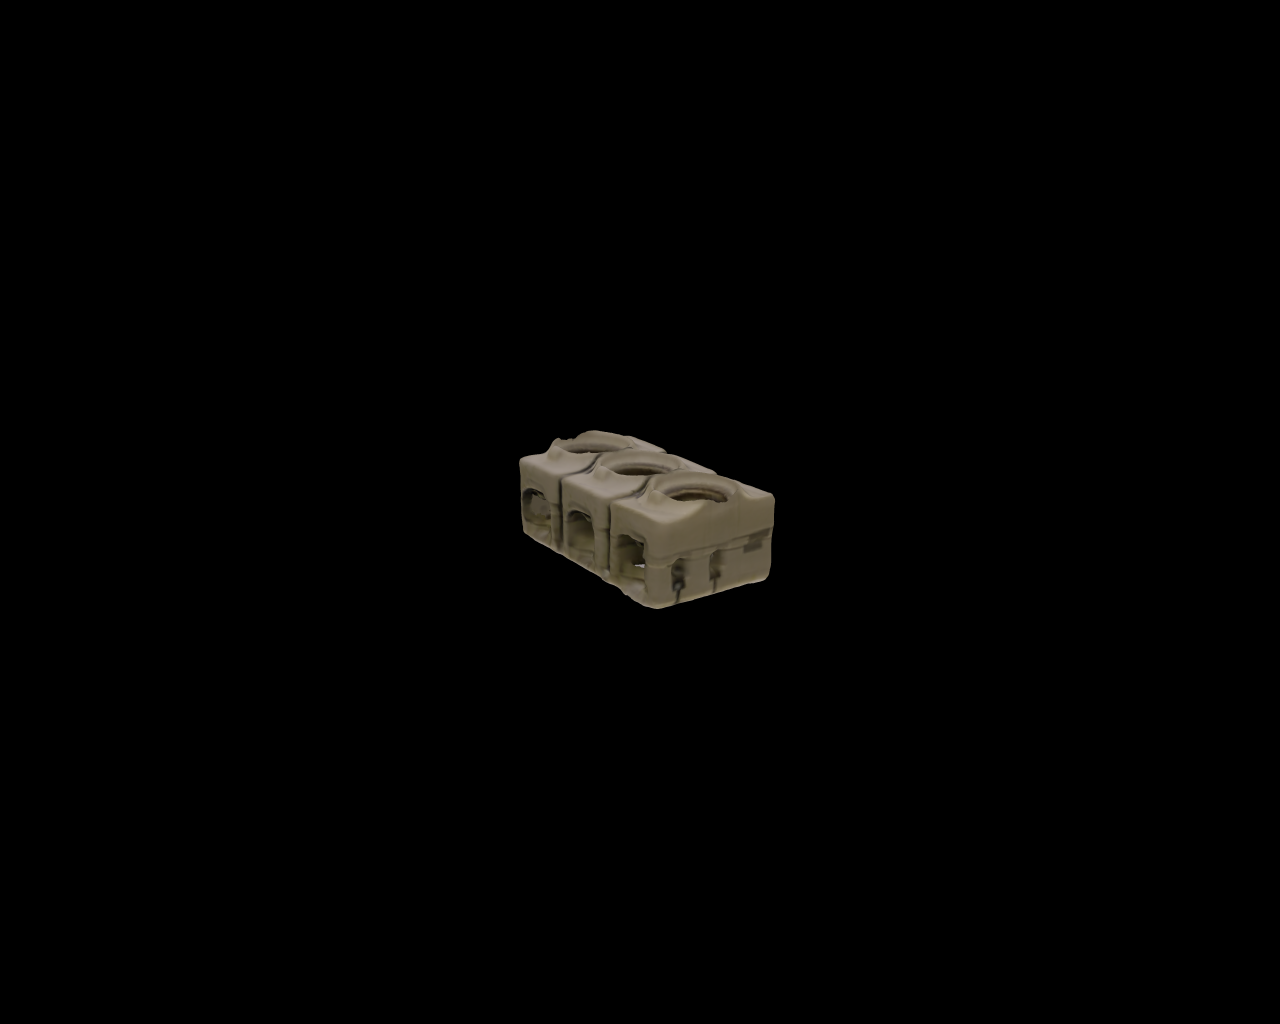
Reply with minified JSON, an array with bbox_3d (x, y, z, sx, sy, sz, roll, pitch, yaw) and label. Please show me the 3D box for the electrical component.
[{"bbox_3d":[0.001,-0.003,0.650,0.090,0.061,0.150,-14,24,-33],"label":"electrical component"}]
